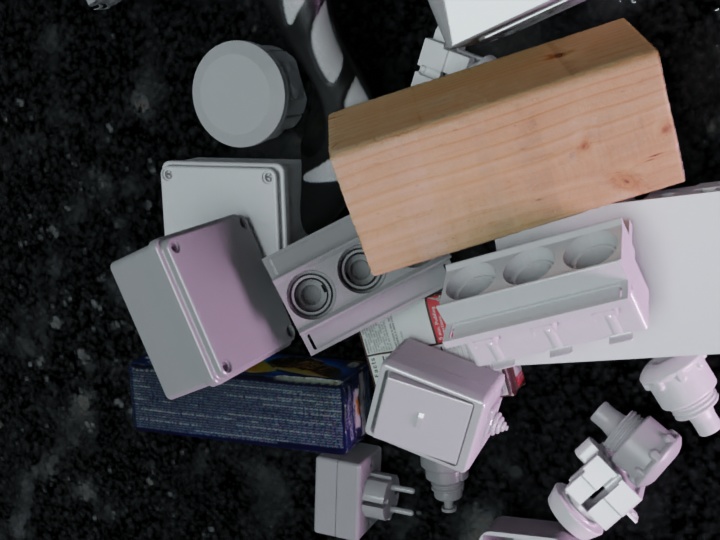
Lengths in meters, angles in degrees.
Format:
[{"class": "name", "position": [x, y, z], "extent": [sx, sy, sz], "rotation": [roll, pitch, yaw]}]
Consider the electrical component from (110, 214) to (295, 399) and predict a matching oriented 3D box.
[{"class": "electrical component", "position": [-0.112, 0.024, 0.784], "extent": [0.056, 0.109, 0.108], "rotation": [-22, 92, 29]}]

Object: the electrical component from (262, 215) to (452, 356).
[{"class": "electrical component", "position": [0.000, 0.000, 0.795], "extent": [0.121, 0.063, 0.078], "rotation": [-27, 90, -3]}]

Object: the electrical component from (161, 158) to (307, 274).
[{"class": "electrical component", "position": [-0.098, -0.034, 0.858], "extent": [0.109, 0.056, 0.108], "rotation": [4, 103, 23]}]

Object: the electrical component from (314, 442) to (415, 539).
[{"class": "electrical component", "position": [0.008, 0.179, 0.863], "extent": [0.077, 0.047, 0.065], "rotation": [7, 103, 22]}]

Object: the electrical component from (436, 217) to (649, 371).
[{"class": "electrical component", "position": [0.120, 0.018, 0.696], "extent": [0.121, 0.078, 0.063], "rotation": [-16, 124, 26]}]

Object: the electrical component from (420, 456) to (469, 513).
[{"class": "electrical component", "position": [0.067, 0.149, 0.834], "extent": [0.040, 0.040, 0.078], "rotation": [1, 102, 24]}]

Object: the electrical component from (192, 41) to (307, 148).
[{"class": "electrical component", "position": [-0.085, -0.137, 0.833], "extent": [0.080, 0.051, 0.080], "rotation": [5, 103, 23]}]

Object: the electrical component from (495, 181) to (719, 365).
[{"class": "electrical component", "position": [0.195, 0.001, 0.734], "extent": [0.186, 0.060, 0.105], "rotation": [-6, 99, 25]}]

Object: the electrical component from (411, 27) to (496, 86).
[{"class": "electrical component", "position": [0.072, -0.135, 0.768], "extent": [0.055, 0.048, 0.066], "rotation": [26, 111, 25]}]

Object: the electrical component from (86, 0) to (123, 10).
[{"class": "electrical component", "position": [-0.208, -0.249, 0.869], "extent": [0.081, 0.042, 0.063], "rotation": [-25, 94, 27]}]

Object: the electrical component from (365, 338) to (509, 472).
[{"class": "electrical component", "position": [0.059, 0.100, 0.773], "extent": [0.096, 0.061, 0.061], "rotation": [20, 114, 16]}]

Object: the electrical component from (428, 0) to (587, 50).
[{"class": "electrical component", "position": [0.109, -0.192, 0.704], "extent": [0.109, 0.109, 0.056], "rotation": [-21, 95, 26]}]

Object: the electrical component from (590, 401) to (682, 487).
[{"class": "electrical component", "position": [0.195, 0.121, 0.770], "extent": [0.062, 0.048, 0.048], "rotation": [41, 114, 19]}]

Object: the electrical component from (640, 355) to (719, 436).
[{"class": "electrical component", "position": [0.229, 0.085, 0.748], "extent": [0.048, 0.048, 0.062], "rotation": [-30, 94, 26]}]

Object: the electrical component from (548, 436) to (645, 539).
[{"class": "electrical component", "position": [0.172, 0.165, 0.789], "extent": [0.066, 0.048, 0.055], "rotation": [46, 107, 9]}]
